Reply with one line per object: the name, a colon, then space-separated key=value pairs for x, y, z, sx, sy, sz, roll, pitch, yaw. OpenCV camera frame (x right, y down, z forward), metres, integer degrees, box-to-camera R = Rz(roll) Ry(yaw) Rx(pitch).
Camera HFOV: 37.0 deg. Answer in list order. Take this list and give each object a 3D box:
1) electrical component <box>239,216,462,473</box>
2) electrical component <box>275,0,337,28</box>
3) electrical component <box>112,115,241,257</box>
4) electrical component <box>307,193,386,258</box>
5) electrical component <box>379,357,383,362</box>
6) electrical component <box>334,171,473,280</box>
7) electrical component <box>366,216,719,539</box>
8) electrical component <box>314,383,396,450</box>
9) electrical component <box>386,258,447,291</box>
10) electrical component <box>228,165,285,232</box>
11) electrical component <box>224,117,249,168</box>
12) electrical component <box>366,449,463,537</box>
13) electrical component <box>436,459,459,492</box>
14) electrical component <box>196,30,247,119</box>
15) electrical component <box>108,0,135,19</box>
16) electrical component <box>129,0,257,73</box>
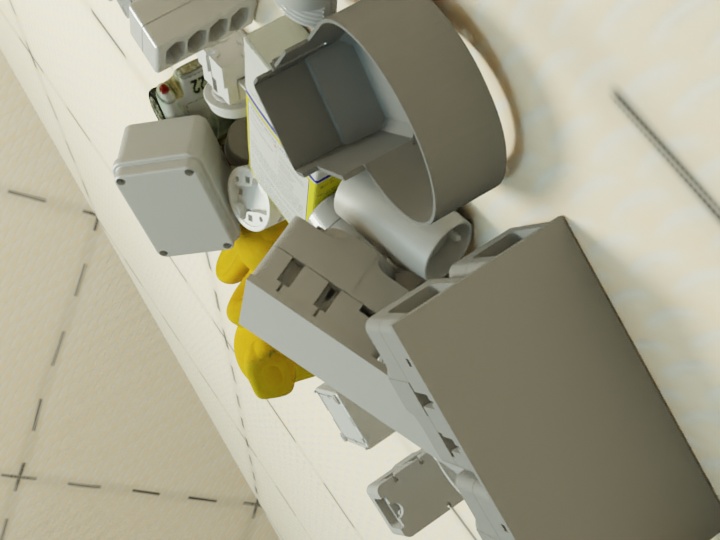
electrical component: x=0.019 y=0.050 z=0.682 sx=0.186 sy=0.060 sz=0.105 roll=34 pitch=161 yaw=2
electrical component: x=-0.031 y=-0.166 z=0.594 sx=0.043 sy=0.043 sz=0.081 roll=54 pitch=164 yaw=16
electrical component: x=-0.151 y=-0.068 z=0.906 sx=0.113 sy=0.078 sz=0.057 roll=69 pitch=-161 yaw=-50
electrical component: x=0.000 y=0.000 z=0.806 sx=0.073 sy=0.052 sz=0.138 roll=54 pitch=164 yaw=17
electrical component: x=0.044 y=0.071 z=0.762 sx=0.042 sy=0.064 sz=0.081 roll=140 pitch=139 yaw=-75
electrical component: x=0.030 y=-0.024 z=0.672 sx=0.077 sy=0.043 sz=0.079 roll=37 pitch=170 yaw=27
electrical component: x=0.096 y=0.080 z=0.564 sx=0.186 sy=0.105 sz=0.060 roll=60 pitch=165 yaw=-7
electrical component: x=0.003 y=0.125 z=1.022 sx=0.061 sy=0.061 sz=0.096 roll=59 pitch=165 yaw=-6
electrical component: x=0.043 y=0.016 z=0.723 sx=0.062 sy=0.048 sz=0.048 roll=44 pitch=160 yaw=23
electrical component: x=-0.075 y=-0.065 z=0.893 sx=0.055 sy=0.047 sz=0.055 roll=24 pitch=125 yaw=40
electrical component: x=-0.097 y=-0.104 z=0.929 sx=0.040 sy=0.040 sz=0.078 roll=57 pitch=165 yaw=3
electrical component: x=0.057 y=0.180 z=0.910 sx=0.050 sy=0.089 sz=0.055 roll=57 pitch=165 yaw=3
electrical component: x=0.089 y=0.129 z=0.772 sx=0.058 sy=0.057 sz=0.078 roll=44 pitch=159 yaw=42
electrical component: x=-0.099 y=-0.152 z=0.836 sx=0.066 sy=0.048 sz=0.055 roll=48 pitch=154 yaw=34
electrical component: x=-0.204 y=-0.298 z=0.847 sx=0.186 sy=0.060 sz=0.105 roll=62 pitch=164 yaw=-15
electrical component: x=-0.128 y=-0.197 z=0.764 sx=0.075 sy=0.083 sz=0.047 roll=57 pitch=165 yaw=4
